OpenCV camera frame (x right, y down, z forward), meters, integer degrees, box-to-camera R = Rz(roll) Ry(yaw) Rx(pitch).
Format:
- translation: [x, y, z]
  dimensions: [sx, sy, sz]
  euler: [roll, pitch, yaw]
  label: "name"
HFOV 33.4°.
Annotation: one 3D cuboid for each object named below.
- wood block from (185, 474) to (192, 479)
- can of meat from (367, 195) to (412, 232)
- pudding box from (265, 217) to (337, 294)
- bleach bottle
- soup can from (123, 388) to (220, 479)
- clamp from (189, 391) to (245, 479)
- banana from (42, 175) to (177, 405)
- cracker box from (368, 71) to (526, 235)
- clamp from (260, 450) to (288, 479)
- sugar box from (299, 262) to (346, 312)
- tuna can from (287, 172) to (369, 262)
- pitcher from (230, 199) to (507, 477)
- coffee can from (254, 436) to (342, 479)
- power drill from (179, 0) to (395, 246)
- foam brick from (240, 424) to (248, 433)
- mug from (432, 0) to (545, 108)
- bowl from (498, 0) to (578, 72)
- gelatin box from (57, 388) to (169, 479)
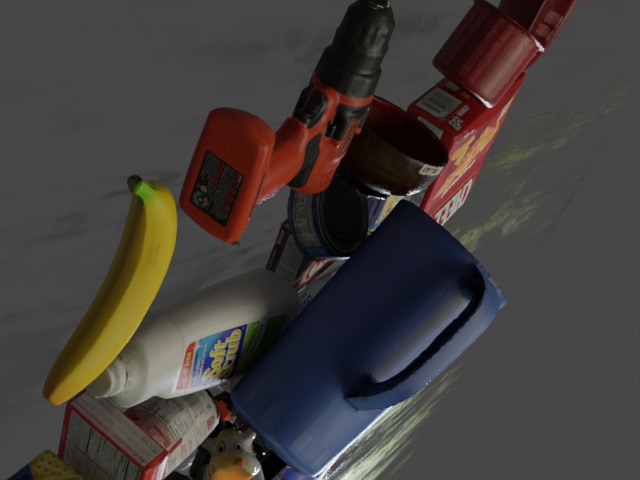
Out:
- translation: [-0.093, 0.366, 1.224]
  dimensions: [0.091, 0.206, 0.090]
  euler: [-58, 163, 9]
  label: "wood block"
- translation: [0.069, -0.068, 1.111]
  dimensions: [0.101, 0.057, 0.084]
  euler: [-41, 160, -40]
  label: "can of meat"
- translation: [-0.007, 0.001, 1.059]
  dimensions: [0.113, 0.039, 0.090]
  euler: [-37, 156, -47]
  label: "pudding box"
- translation: [-0.111, 0.092, 0.901]
  dimensions: [0.250, 0.068, 0.103]
  euler: [-18, 140, -61]
  label: "bleach bottle"
- translation: [-0.145, 0.171, 0.944]
  dimensions: [0.102, 0.068, 0.069]
  euler: [-42, 159, -42]
  label: "soup can"
- translation: [-0.101, 0.199, 1.182]
  dimensions: [0.120, 0.039, 0.172]
  euler: [-55, 172, -27]
  label: "clamp"
- translation: [-0.141, 0.031, 0.744]
  dimensions: [0.069, 0.037, 0.198]
  euler: [-9, 132, -49]
  label: "banana"
- translation: [0.141, -0.095, 1.235]
  dimensions: [0.164, 0.072, 0.214]
  euler: [-41, 159, -40]
  label: "cracker box"
- translation: [0.020, 0.172, 1.141]
  dimensions: [0.209, 0.036, 0.165]
  euler: [-37, 168, -25]
  label: "clamp"
- translation: [0.022, 0.052, 1.175]
  dimensions: [0.093, 0.048, 0.176]
  euler: [-30, 175, 28]
  label: "sugar box"
- translation: [0.009, -0.024, 0.981]
  dimensions: [0.086, 0.034, 0.086]
  euler: [9, 79, -53]
  label: "tuna can"
- translation: [0.042, 0.093, 0.940]
  dimensions: [0.243, 0.145, 0.149]
  euler: [-45, 163, -4]
  label: "pitcher"
- translation: [-0.032, 0.240, 1.249]
  dimensions: [0.140, 0.103, 0.103]
  euler: [-51, 163, -8]
  label: "coffee can"
- translation: [-0.019, -0.089, 0.815]
  dimensions: [0.187, 0.057, 0.185]
  euler: [-36, 155, -49]
  label: "power drill"
- translation: [-0.055, 0.231, 1.347]
  dimensions: [0.053, 0.051, 0.078]
  euler: [-58, 164, 5]
  label: "foam brick"
- translation: [0.168, -0.195, 1.116]
  dimensions: [0.081, 0.093, 0.117]
  euler: [-53, -160, 8]
  label: "mug"
- translation: [0.249, -0.276, 1.221]
  dimensions: [0.162, 0.055, 0.162]
  euler: [-49, 163, -22]
  label: "bowl"
- translation: [-0.164, 0.170, 0.845]
  dimensions: [0.030, 0.089, 0.073]
  euler: [-37, 155, -44]
  label: "gelatin box"
